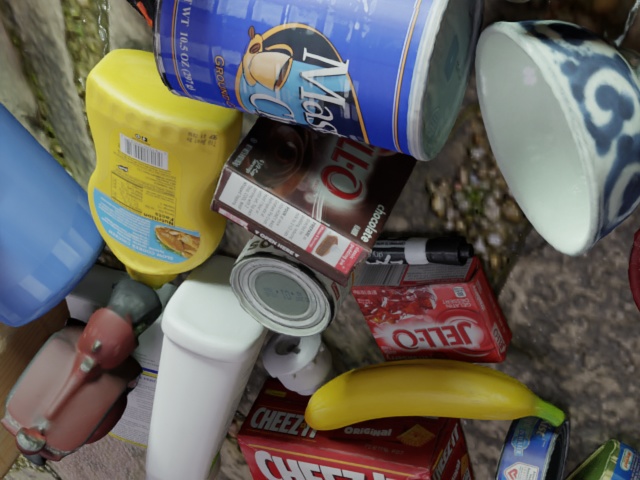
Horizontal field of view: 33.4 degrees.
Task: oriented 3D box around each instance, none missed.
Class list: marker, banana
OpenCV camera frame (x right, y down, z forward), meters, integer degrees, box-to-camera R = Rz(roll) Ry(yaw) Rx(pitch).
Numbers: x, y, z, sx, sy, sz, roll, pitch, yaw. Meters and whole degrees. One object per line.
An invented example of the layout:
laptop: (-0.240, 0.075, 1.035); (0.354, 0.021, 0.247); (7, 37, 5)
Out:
marker: (0.042, 0.007, 0.691); (0.121, 0.020, 0.020); (0, 131, 30)
banana: (0.060, 0.110, 0.726); (0.198, 0.037, 0.069); (-5, 131, 33)

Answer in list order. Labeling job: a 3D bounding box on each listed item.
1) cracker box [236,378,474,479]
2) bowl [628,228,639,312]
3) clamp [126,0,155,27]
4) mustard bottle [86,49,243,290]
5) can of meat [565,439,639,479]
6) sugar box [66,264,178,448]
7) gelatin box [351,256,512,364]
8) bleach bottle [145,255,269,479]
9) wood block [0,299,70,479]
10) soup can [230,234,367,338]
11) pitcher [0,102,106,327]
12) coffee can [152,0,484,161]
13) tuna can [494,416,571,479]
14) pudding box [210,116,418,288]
cracker box: (0.041, 0.217, 0.861); (0.164, 0.072, 0.213); (4, 132, 26)
bowl: (0.245, 0.008, 0.547); (0.162, 0.055, 0.162); (16, 137, 16)
clamp: (-0.125, -0.187, 0.557); (0.171, 0.039, 0.120); (48, 172, -24)
mustard bottle: (-0.108, -0.031, 0.711); (0.096, 0.058, 0.192); (22, 138, 7)
can of meat: (0.217, 0.194, 0.749); (0.084, 0.057, 0.102); (30, 139, 4)
sugar box: (-0.145, 0.103, 0.877); (0.093, 0.048, 0.176); (15, 133, 17)
gelatin box: (0.074, 0.048, 0.706); (0.089, 0.030, 0.073); (-3, 129, 33)
bleach bottle: (-0.095, 0.137, 0.800); (0.068, 0.102, 0.251); (21, 124, 5)
wood block: (-0.270, 0.114, 0.836); (0.090, 0.205, 0.091); (5, 133, 26)
soup can: (-0.004, 0.001, 0.649); (0.068, 0.102, 0.068); (17, 138, 16)
pitcher: (-0.261, -0.050, 0.721); (0.145, 0.149, 0.242); (-24, 120, 41)
coffee can: (0.002, -0.106, 0.539); (0.140, 0.102, 0.103); (16, 137, 16)
tuna can: (0.146, 0.162, 0.735); (0.034, 0.086, 0.086); (12, 136, 23)
pudding box: (0.001, -0.038, 0.600); (0.090, 0.113, 0.039); (29, 135, 0)
